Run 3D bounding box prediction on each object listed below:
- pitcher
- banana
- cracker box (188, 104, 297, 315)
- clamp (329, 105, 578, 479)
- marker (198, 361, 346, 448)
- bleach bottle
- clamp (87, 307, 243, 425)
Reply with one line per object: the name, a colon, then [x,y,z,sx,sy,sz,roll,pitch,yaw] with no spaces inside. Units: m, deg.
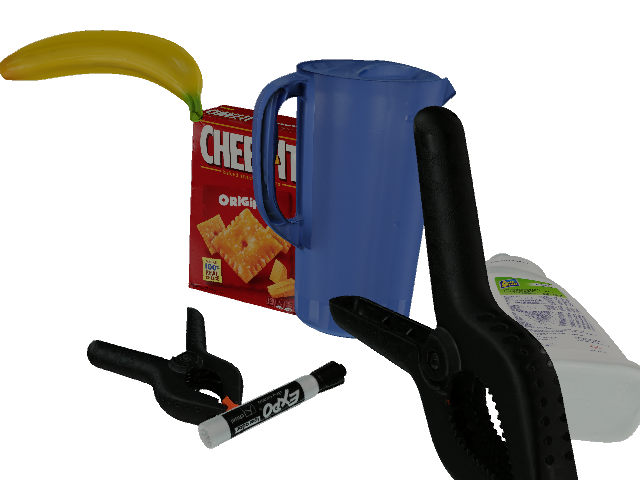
pitcher: [0.027,-0.040,0.960,0.149,0.243,0.144,10,17,19]
banana: [-0.178,-0.151,0.909,0.198,0.069,0.037,13,-40,18]
cracker box: [-0.066,-0.034,1.217,0.164,0.214,0.072,14,22,26]
clamp: [0.071,0.047,0.530,0.036,0.165,0.210,-7,44,-26]
marker: [-0.031,0.114,0.757,0.120,0.020,0.020,-22,12,-31]
bleach bottle: [0.184,0.072,0.892,0.102,0.068,0.251,7,21,-5]
clamp: [-0.119,0.115,0.976,0.172,0.039,0.120,29,45,35]
